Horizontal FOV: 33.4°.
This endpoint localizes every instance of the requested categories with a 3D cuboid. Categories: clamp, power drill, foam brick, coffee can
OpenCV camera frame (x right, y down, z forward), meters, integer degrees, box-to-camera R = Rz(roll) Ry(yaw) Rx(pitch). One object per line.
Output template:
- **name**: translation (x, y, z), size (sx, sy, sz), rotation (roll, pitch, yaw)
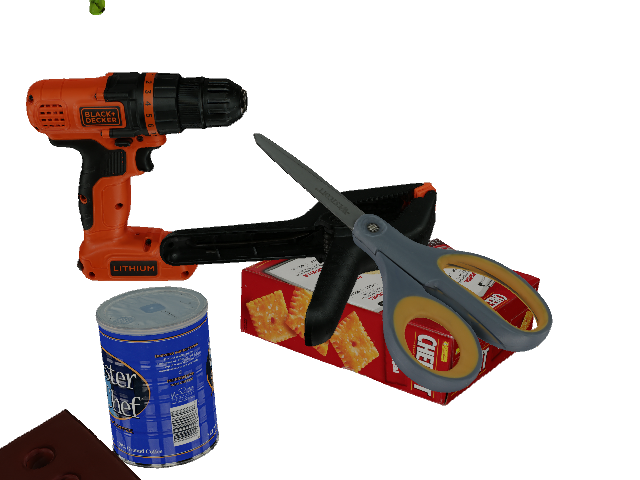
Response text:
- **clamp**: translation (0.002, -0.001, 0.765), size (0.165, 0.036, 0.209), rotation (22, 35, 35)
- **power drill**: translation (-0.151, -0.056, 0.927), size (0.184, 0.188, 0.057), rotation (0, 29, 4)
- **foam brick**: translation (-0.111, 0.126, 0.483), size (0.052, 0.051, 0.078), rotation (-31, 44, -32)
- **coffee can**: translation (-0.151, 0.126, 1.002), size (0.103, 0.140, 0.103), rotation (-3, 18, 1)

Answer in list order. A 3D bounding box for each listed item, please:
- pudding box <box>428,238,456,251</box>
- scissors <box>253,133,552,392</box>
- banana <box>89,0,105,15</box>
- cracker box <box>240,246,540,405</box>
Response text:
- **pudding box**: translation (0.152, 0.039, 1.589), size (0.113, 0.039, 0.090), rotation (-17, 25, -20)
- **scissors**: translation (0.024, 0.012, 0.568), size (0.202, 0.016, 0.096), rotation (28, 52, 16)
- **banana**: translation (-0.231, -0.215, 0.775), size (0.198, 0.069, 0.037), rotation (15, -37, 17)
- **cracker box**: translation (0.061, 0.059, 0.949), size (0.214, 0.072, 0.163), rotation (17, 25, 32)
